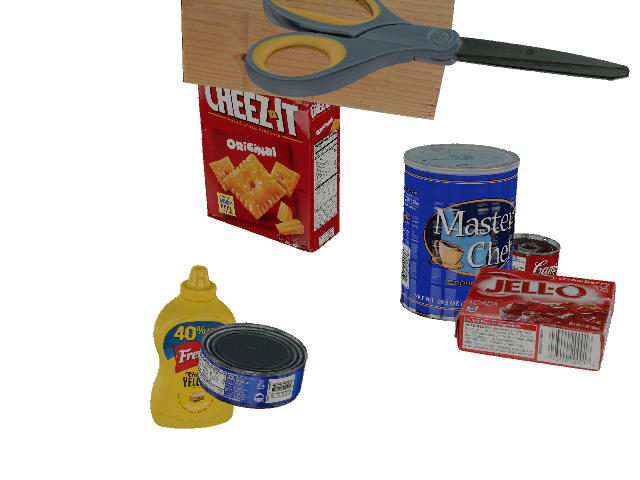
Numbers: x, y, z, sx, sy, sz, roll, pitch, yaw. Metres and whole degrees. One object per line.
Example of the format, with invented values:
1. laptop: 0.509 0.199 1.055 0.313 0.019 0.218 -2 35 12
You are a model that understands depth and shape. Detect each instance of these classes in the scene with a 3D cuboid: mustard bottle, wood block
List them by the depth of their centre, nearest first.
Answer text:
1. wood block: -0.001 -0.172 0.858 0.206 0.090 0.091 9 -39 2
2. mustard bottle: -0.145 0.121 1.235 0.096 0.192 0.058 0 19 -16

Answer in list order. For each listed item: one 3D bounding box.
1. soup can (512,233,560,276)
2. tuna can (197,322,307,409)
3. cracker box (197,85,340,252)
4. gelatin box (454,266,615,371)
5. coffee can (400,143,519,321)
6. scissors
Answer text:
1. soup can: 0.233 0.051 1.216 0.068 0.102 0.068 3 19 -1
2. tuna can: -0.055 0.100 0.853 0.086 0.034 0.086 9 21 -3
3. cracker box: -0.062 -0.106 1.277 0.164 0.214 0.072 20 40 27
4. gelatin box: 0.136 0.046 0.670 0.089 0.030 0.073 7 24 19
5. coffee can: 0.125 -0.009 0.969 0.103 0.140 0.103 0 17 0
6. scissors: 0.047 -0.092 0.556 0.202 0.096 0.016 24 -32 23
